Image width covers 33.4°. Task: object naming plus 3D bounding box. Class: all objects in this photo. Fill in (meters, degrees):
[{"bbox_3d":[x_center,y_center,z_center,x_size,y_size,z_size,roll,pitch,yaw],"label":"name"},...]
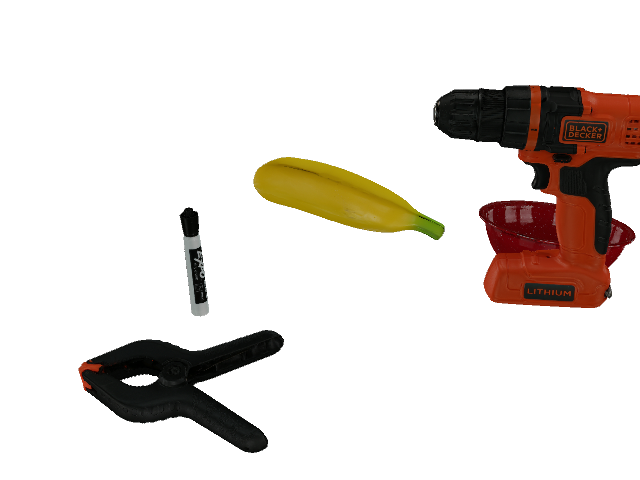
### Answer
[{"bbox_3d":[0.243,0.005,1.118,0.162,0.055,0.162,6,17,-2],"label":"bowl"},{"bbox_3d":[-0.131,0.022,1.113,0.020,0.121,0.020,-3,26,1],"label":"marker"},{"bbox_3d":[-0.112,0.112,0.897,0.171,0.039,0.120,11,39,9],"label":"clamp"},{"bbox_3d":[0.181,-0.037,0.884,0.184,0.188,0.057,4,29,5],"label":"power drill"},{"bbox_3d":[0.000,-0.033,0.797,0.198,0.037,0.069,21,-15,46],"label":"banana"}]
